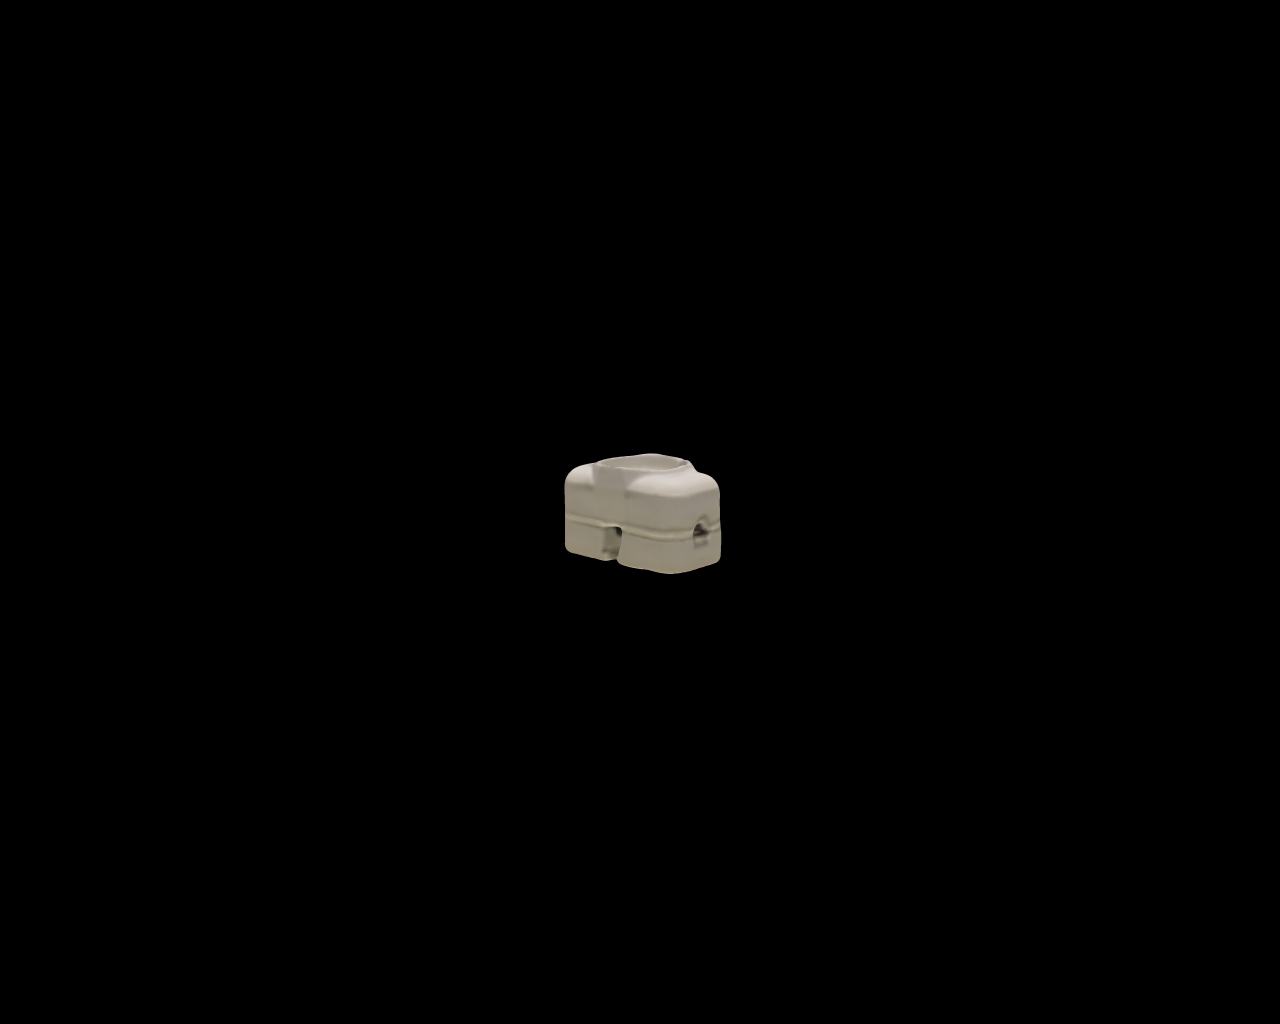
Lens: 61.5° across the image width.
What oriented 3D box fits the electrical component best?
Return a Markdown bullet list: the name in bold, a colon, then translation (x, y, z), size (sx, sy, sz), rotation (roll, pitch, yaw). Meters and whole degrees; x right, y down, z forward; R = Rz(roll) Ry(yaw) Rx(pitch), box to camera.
- **electrical component**: translation (0.001, -0.003, 0.650), size (0.095, 0.059, 0.054), rotation (11, 17, 42)
